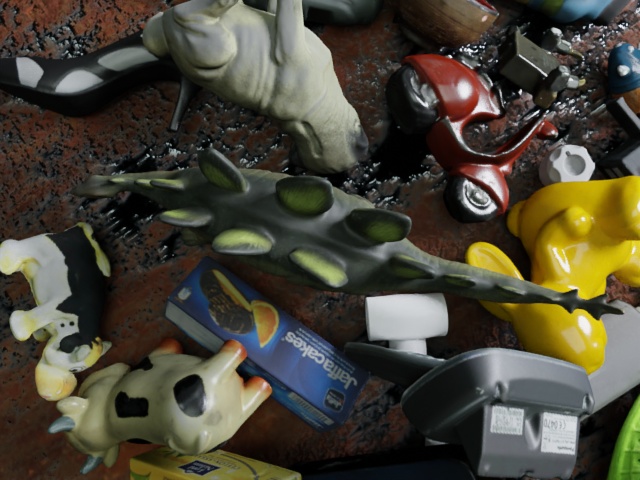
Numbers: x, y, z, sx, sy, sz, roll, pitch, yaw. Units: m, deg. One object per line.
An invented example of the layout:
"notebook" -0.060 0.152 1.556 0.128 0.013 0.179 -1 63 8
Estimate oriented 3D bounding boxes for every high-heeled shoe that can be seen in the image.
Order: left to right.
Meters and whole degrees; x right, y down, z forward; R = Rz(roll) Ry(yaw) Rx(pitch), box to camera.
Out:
"high-heeled shoe" -0.219 -0.196 0.546 0.249 0.086 0.145 14 84 -3

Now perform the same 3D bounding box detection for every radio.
"radio" 0.054 0.258 0.469 0.230 0.073 0.131 -20 75 26

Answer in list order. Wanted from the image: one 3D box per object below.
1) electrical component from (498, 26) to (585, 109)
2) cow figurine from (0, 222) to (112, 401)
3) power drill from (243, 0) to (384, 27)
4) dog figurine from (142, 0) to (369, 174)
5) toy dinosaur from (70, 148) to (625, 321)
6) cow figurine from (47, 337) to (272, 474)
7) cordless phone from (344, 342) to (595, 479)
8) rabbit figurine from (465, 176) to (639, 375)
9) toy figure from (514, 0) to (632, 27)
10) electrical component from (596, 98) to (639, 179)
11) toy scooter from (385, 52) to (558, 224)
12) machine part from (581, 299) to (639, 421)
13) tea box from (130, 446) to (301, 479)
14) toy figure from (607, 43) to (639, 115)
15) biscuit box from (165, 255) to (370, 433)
"electrical component" 0.220 -0.176 0.532 0.078 0.045 0.102 35 45 -10
"cow figurine" -0.251 0.070 0.539 0.098 0.068 0.167 -15 88 -6
"power drill" -0.026 -0.331 0.549 0.232 0.086 0.207 20 84 0
"dog figurine" -0.053 -0.136 0.506 0.172 0.121 0.190 -13 114 6
"toy dinosaur" -0.001 -0.001 0.472 0.472 0.198 0.105 11 91 3
"cow figurine" -0.156 0.154 0.496 0.195 0.127 0.085 -5 119 36
"cordless phone" 0.115 0.125 0.462 0.146 0.184 0.088 16 84 -31
"rabbit figurine" 0.216 0.034 0.489 0.163 0.121 0.173 7 65 23
"toy figure" 0.222 -0.273 0.541 0.180 0.082 0.089 33 85 0
"electrical component" 0.312 -0.079 0.528 0.048 0.075 0.119 -39 91 10
"toy scooter" 0.158 -0.117 0.537 0.135 0.075 0.184 -28 86 -7
"machine part" 0.240 0.133 0.520 0.243 0.079 0.079 -31 87 -1
"tea box" -0.096 0.247 0.481 0.170 0.068 0.098 -8 84 39
"toy figure" 0.344 -0.133 0.542 0.154 0.064 0.058 48 126 7
"biscuit box" -0.053 0.103 0.526 0.203 0.059 0.063 36 58 1
